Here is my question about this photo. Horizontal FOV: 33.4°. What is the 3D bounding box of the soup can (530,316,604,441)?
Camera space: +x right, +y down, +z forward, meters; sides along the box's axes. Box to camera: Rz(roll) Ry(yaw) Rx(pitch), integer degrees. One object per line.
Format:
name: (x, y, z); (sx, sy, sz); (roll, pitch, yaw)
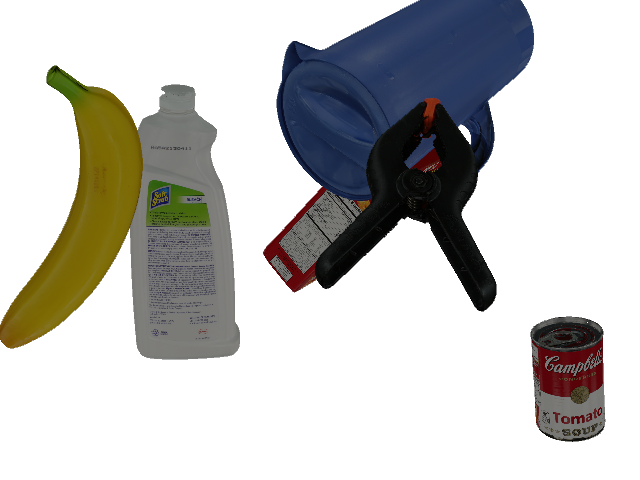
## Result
soup can: (0.240, 0.134, 1.033); (0.068, 0.102, 0.068); (-7, 21, 2)

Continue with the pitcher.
pitcher: (0.092, -0.139, 0.963); (0.145, 0.149, 0.242); (22, 45, 37)

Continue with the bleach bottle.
bleach bottle: (-0.122, -0.016, 0.974); (0.102, 0.251, 0.068); (-1, 22, -11)

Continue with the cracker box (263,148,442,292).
cracker box: (0.048, -0.048, 1.257); (0.214, 0.072, 0.163); (-47, -11, 35)

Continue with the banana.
banana: (-0.149, -0.015, 0.655); (0.069, 0.198, 0.037); (7, 29, -21)

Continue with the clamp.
clamp: (0.058, -0.027, 0.746); (0.120, 0.171, 0.039); (4, -36, -3)
